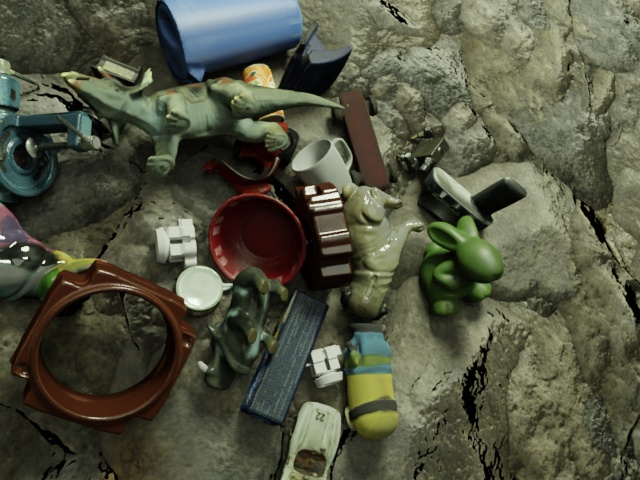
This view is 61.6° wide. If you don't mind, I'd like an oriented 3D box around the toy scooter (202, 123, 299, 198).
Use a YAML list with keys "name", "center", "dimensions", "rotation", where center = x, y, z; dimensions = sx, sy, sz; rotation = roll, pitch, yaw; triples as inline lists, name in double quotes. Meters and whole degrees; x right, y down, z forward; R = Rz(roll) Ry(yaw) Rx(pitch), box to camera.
- name: "toy scooter"
  center: [-0.121, -0.135, 0.920]
  dimensions: [0.135, 0.075, 0.184]
  rotation: [22, 73, -7]

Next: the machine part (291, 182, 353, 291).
- name: "machine part"
  center: [-0.002, -0.003, 0.863]
  dimensions: [0.056, 0.179, 0.179]
  rotation: [-9, 76, -16]

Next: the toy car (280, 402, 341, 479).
- name: "toy car"
  center: [-0.022, 0.347, 0.806]
  dimensions: [0.073, 0.056, 0.201]
  rotation: [20, 68, -10]

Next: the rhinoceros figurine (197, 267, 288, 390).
- name: "rhinoceros figurine"
  center: [-0.122, 0.132, 0.808]
  dimensions: [0.112, 0.073, 0.190]
  rotation: [12, 80, 33]

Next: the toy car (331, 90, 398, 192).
- name: "toy car"
  center: [0.080, -0.181, 1.003]
  dimensions: [0.089, 0.053, 0.202]
  rotation: [-15, 80, -6]

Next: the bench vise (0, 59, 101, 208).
- name: "bench vise"
  center: [-0.424, -0.159, 0.788]
  dimensions: [0.241, 0.128, 0.223]
  rotation: [0, 78, 19]

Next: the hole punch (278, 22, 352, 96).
- name: "hole punch"
  center: [-0.013, -0.311, 0.979]
  dimensions: [0.092, 0.142, 0.116]
  rotation: [33, 56, -9]

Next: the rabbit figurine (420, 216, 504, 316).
- name: "rabbit figurine"
  center: [0.253, 0.038, 0.922]
  dimensions: [0.121, 0.170, 0.159]
  rotation: [-11, 78, -20]

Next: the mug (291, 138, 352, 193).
- name: "mug"
  center: [0.017, -0.118, 0.943]
  dimensions: [0.109, 0.081, 0.107]
  rotation: [-52, 127, -24]

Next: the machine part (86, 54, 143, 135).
- name: "machine part"
  center: [-0.355, -0.246, 0.904]
  dimensions: [0.084, 0.039, 0.139]
  rotation: [18, 67, -19]

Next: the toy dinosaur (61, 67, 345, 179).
- name: "toy dinosaur"
  center: [-0.182, -0.209, 0.858]
  dimensions: [0.405, 0.131, 0.192]
  rotation: [-10, 44, -23]

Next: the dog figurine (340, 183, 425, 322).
- name: "dog figurine"
  center: [0.066, 0.022, 0.891]
  dimensions: [0.172, 0.121, 0.190]
  rotation: [34, 68, -14]

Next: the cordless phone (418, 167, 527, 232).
- name: "cordless phone"
  center: [0.270, -0.088, 0.960]
  dimensions: [0.146, 0.184, 0.089]
  rotation: [41, 71, -1]

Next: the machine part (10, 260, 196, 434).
- name: "machine part"
  center: [-0.288, 0.144, 0.731]
  dimensions: [0.201, 0.087, 0.201]
  rotation: [30, 86, -25]

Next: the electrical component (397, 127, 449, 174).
- name: "electrical component"
  center: [0.198, -0.171, 1.030]
  dimensions: [0.102, 0.078, 0.045]
  rotation: [-49, 115, -18]

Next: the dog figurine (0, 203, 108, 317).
- name: "dog figurine"
  center: [-0.418, 0.017, 0.763]
  dimensions: [0.219, 0.108, 0.191]
  rotation: [-2, 87, -22]

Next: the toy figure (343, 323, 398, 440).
- name: "toy figure"
  center: [0.079, 0.222, 0.857]
  dimensions: [0.082, 0.089, 0.180]
  rotation: [3, 75, -10]

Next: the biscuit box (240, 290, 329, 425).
- name: "biscuit box"
  center: [-0.055, 0.184, 0.845]
  dimensions: [0.063, 0.059, 0.202]
  rotation: [27, 67, -9]
